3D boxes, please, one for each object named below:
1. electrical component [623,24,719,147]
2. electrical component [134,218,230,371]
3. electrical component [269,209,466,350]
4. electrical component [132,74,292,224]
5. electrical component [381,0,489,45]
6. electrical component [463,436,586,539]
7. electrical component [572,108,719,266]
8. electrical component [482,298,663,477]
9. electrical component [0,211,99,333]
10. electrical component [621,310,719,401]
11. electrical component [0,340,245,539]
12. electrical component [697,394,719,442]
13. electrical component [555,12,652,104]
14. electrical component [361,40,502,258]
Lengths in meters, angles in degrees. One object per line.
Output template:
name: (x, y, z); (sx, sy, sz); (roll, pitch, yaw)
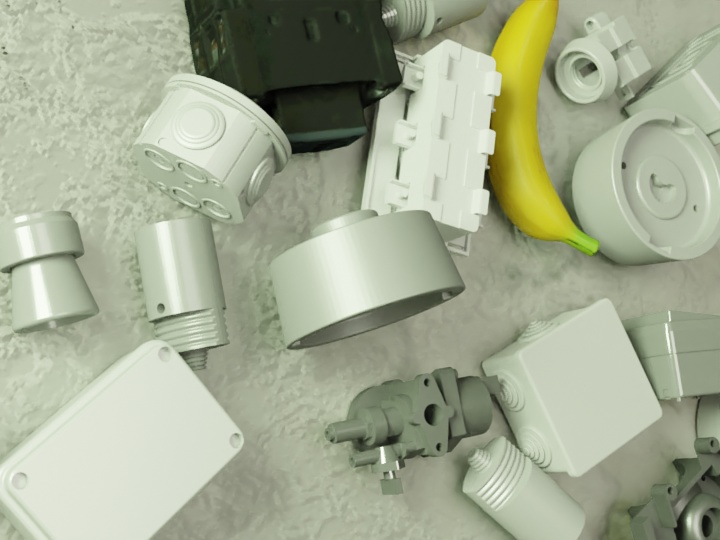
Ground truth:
electrical component: (0.264, -0.138, 0.808); (0.113, 0.078, 0.057); (-43, 98, -29)
electrical component: (-0.097, 0.016, 0.595); (0.043, 0.043, 0.081); (-7, 83, -30)
electrical component: (0.000, 0.000, 0.618); (0.108, 0.108, 0.060); (-13, 80, -30)
electrical component: (-0.083, -0.067, 0.601); (0.080, 0.080, 0.051); (36, 70, -18)
electrical component: (0.042, -0.177, 0.714); (0.081, 0.043, 0.043); (-27, 93, -30)
electrical component: (0.098, 0.140, 0.676); (0.081, 0.043, 0.043); (43, 63, -14)
electrical component: (0.201, -0.054, 0.764); (0.108, 0.060, 0.108); (6, 76, -28)
electrical component: (0.138, 0.078, 0.708); (0.100, 0.048, 0.099); (-27, 93, -31)
electrical component: (-0.164, 0.001, 0.561); (0.045, 0.045, 0.055); (-12, 85, -30)
electrical component: (0.231, 0.060, 0.756); (0.096, 0.062, 0.061); (-2, 80, -29)
electrical component: (-0.125, 0.099, 0.554); (0.113, 0.057, 0.078); (-43, 101, -29)
electrical component: (0.308, 0.117, 0.786); (0.108, 0.060, 0.108); (6, 76, -28)
electrical component: (0.174, -0.149, 0.780); (0.055, 0.048, 0.066); (-34, 96, -38)
electrical component: (0.049, -0.078, 0.685); (0.079, 0.063, 0.121); (16, 72, -25)
